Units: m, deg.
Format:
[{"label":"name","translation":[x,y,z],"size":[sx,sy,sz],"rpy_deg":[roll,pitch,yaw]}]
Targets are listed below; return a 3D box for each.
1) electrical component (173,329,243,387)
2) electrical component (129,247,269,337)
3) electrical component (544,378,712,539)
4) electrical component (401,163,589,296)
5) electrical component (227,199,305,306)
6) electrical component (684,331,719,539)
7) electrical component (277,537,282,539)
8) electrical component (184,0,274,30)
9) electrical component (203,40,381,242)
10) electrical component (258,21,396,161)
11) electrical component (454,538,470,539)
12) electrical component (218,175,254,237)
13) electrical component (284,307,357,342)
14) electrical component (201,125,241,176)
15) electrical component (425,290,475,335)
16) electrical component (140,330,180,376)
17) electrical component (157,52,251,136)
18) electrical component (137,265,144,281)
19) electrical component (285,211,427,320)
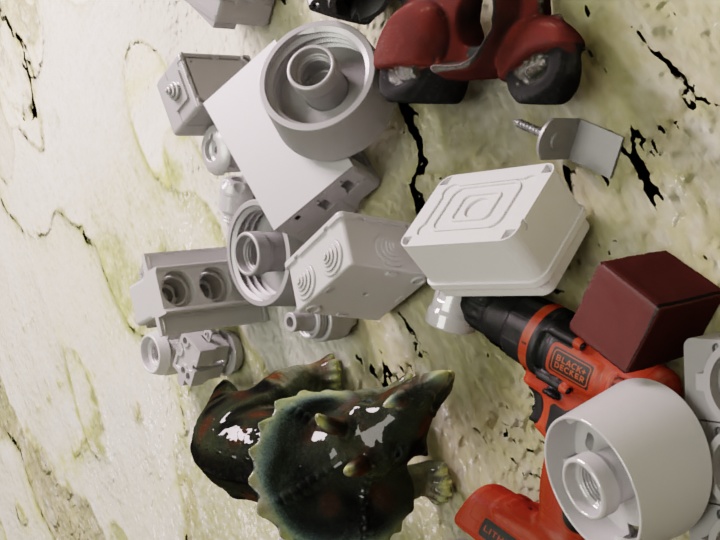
[{"label":"electrical component","translation":[-0.153,0.086,1.095],"size":[0.048,0.055,0.066],"rpy_deg":[42,125,37]},{"label":"electrical component","translation":[-0.154,0.022,1.037],"size":[0.063,0.121,0.078],"rpy_deg":[-24,77,48]},{"label":"electrical component","translation":[0.162,0.123,0.663],"size":[0.099,0.064,0.099],"rpy_deg":[45,144,45]},{"label":"electrical component","translation":[0.097,-0.026,0.768],"size":[0.113,0.078,0.057],"rpy_deg":[-2,135,49]},{"label":"electrical component","translation":[-0.081,-0.017,0.995],"size":[0.108,0.060,0.108],"rpy_deg":[8,101,48]},{"label":"electrical component","translation":[0.245,0.114,0.637],"size":[0.089,0.062,0.150],"rpy_deg":[2,96,49]},{"label":"electrical component","translation":[-0.055,0.301,1.019],"size":[0.077,0.044,0.079],"rpy_deg":[47,127,35]},{"label":"electrical component","translation":[-0.123,-0.263,1.010],"size":[0.096,0.062,0.061],"rpy_deg":[40,123,38]},{"label":"electrical component","translation":[-0.059,-0.111,0.943],"size":[0.089,0.062,0.150],"rpy_deg":[-38,64,16]},{"label":"electrical component","translation":[-0.030,-0.149,0.868],"size":[0.108,0.060,0.108],"rpy_deg":[-6,70,16]},{"label":"electrical component","translation":[0.093,0.231,0.845],"size":[0.046,0.040,0.040],"rpy_deg":[-4,92,54]},{"label":"electrical component","translation":[-0.123,-0.060,1.058],"size":[0.035,0.035,0.061],"rpy_deg":[30,119,43]},{"label":"electrical component","translation":[-0.038,0.043,0.952],"size":[0.043,0.062,0.043],"rpy_deg":[8,101,48]},{"label":"electrical component","translation":[-0.116,-0.114,1.021],"size":[0.048,0.062,0.048],"rpy_deg":[8,101,48]},{"label":"electrical component","translation":[0.075,0.022,0.838],"size":[0.040,0.040,0.046],"rpy_deg":[26,108,44]},{"label":"electrical component","translation":[-0.201,0.086,1.150],"size":[0.048,0.055,0.066],"rpy_deg":[54,131,30]},{"label":"electrical component","translation":[-0.148,-0.165,1.026],"size":[0.061,0.096,0.061],"rpy_deg":[-38,67,44]},{"label":"electrical component","translation":[-0.203,0.016,1.144],"size":[0.048,0.055,0.066],"rpy_deg":[45,126,36]},{"label":"electrical component","translation":[0.000,0.000,0.877],"size":[0.100,0.100,0.048],"rpy_deg":[-41,52,44]}]
